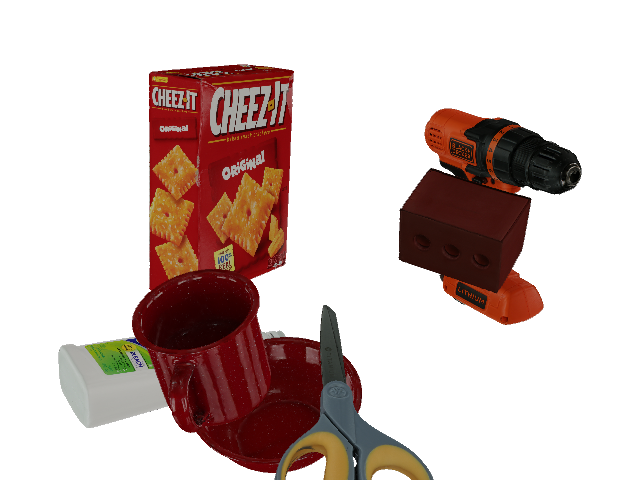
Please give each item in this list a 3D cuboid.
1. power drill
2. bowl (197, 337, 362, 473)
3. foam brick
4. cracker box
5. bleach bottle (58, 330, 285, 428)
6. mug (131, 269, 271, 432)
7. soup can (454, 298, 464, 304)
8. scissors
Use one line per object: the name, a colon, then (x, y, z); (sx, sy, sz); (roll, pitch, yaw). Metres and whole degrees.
power drill: (0.169, -0.021, 0.992); (0.057, 0.188, 0.185); (-17, 27, -27)
bowl: (-0.039, 0.165, 1.009); (0.162, 0.055, 0.162); (-5, 38, 4)
foam brick: (0.101, -0.007, 0.753); (0.078, 0.053, 0.051); (18, 47, 21)
cracker box: (-0.096, -0.063, 1.067); (0.072, 0.214, 0.163); (11, 16, 28)
bleach bottle: (-0.157, 0.137, 1.199); (0.250, 0.068, 0.103); (-11, 31, -28)
mug: (-0.084, 0.088, 0.772); (0.093, 0.081, 0.117); (-3, 36, 11)
soup can: (0.193, 0.023, 1.320); (0.068, 0.102, 0.068); (-4, 34, 3)
scissors: (0.027, 0.103, 0.629); (0.096, 0.016, 0.201); (12, 32, 7)
